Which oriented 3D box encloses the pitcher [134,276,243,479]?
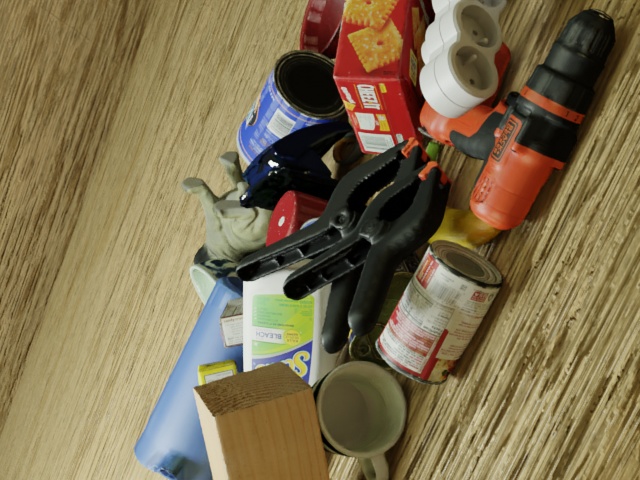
[{"bbox_3d":[-0.115,0.171,1.281,0.149,0.144,0.243,35,104,56],"label":"pitcher"}]

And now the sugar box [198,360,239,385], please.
[{"bbox_3d":[-0.094,0.219,1.151,0.093,0.048,0.176,149,111,-84],"label":"sugar box"}]

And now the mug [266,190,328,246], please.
[{"bbox_3d":[-0.008,0.001,1.181,0.093,0.081,0.117,-56,26,38],"label":"mug"}]

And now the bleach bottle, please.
[{"bbox_3d":[-0.026,0.147,1.076,0.068,0.103,0.251,-26,-63,-70],"label":"bleach bottle"}]

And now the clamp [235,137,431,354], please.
[{"bbox_3d":[0.020,-0.010,0.984,0.165,0.036,0.210,26,76,45],"label":"clamp"}]

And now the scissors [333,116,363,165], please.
[{"bbox_3d":[0.063,-0.131,1.199,0.202,0.016,0.096,-13,62,67],"label":"scissors"}]

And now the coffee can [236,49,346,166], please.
[{"bbox_3d":[-0.034,-0.154,1.328,0.140,0.102,0.103,128,152,-53],"label":"coffee can"}]

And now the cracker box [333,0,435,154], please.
[{"bbox_3d":[0.075,-0.213,1.056,0.164,0.072,0.213,59,-142,-66],"label":"cracker box"}]

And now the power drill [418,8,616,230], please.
[{"bbox_3d":[0.158,-0.120,0.890,0.184,0.057,0.188,-63,21,15],"label":"power drill"}]

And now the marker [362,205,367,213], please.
[{"bbox_3d":[0.034,0.013,0.998,0.020,0.020,0.121,-49,26,47],"label":"marker"}]

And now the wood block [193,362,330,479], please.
[{"bbox_3d":[-0.042,0.226,0.950,0.091,0.090,0.206,-156,53,-70],"label":"wood block"}]

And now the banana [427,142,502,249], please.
[{"bbox_3d":[0.109,-0.030,0.970,0.070,0.037,0.198,-66,21,19],"label":"banana"}]

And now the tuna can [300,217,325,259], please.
[{"bbox_3d":[0.021,0.008,1.098,0.086,0.086,0.033,-40,39,56],"label":"tuna can"}]

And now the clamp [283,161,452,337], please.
[{"bbox_3d":[0.043,0.003,0.908,0.120,0.039,0.171,16,60,46],"label":"clamp"}]

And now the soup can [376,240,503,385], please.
[{"bbox_3d":[0.098,0.060,0.883,0.102,0.068,0.068,-64,22,21],"label":"soup can"}]

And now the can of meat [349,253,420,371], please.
[{"bbox_3d":[0.061,0.057,1.000,0.102,0.057,0.084,-64,20,21],"label":"can of meat"}]

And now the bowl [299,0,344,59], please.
[{"bbox_3d":[0.032,-0.292,1.350,0.162,0.055,0.162,-52,29,44],"label":"bowl"}]

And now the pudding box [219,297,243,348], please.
[{"bbox_3d":[-0.048,0.080,1.150,0.090,0.113,0.039,-82,-21,-80],"label":"pudding box"}]
